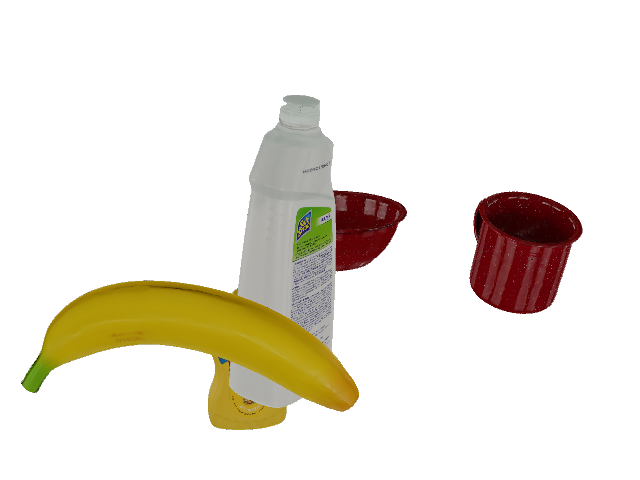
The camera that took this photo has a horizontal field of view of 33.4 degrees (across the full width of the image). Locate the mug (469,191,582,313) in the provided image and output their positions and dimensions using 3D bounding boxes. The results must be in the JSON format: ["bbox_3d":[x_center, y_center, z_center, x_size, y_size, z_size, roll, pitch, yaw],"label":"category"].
[{"bbox_3d":[0.177,0.007,0.985,0.093,0.081,0.117,-11,37,-28],"label":"mug"}]

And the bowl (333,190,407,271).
[{"bbox_3d":[0.009,-0.007,1.111,0.162,0.055,0.162,0,16,0],"label":"bowl"}]

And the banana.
[{"bbox_3d":[-0.074,0.058,0.622,0.198,0.070,0.037,4,19,3],"label":"banana"}]

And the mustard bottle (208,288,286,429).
[{"bbox_3d":[-0.088,0.134,1.300,0.096,0.192,0.058,-1,18,-11],"label":"mustard bottle"}]

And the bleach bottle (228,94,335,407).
[{"bbox_3d":[-0.022,0.005,0.867,0.068,0.251,0.102,18,25,26],"label":"bleach bottle"}]
